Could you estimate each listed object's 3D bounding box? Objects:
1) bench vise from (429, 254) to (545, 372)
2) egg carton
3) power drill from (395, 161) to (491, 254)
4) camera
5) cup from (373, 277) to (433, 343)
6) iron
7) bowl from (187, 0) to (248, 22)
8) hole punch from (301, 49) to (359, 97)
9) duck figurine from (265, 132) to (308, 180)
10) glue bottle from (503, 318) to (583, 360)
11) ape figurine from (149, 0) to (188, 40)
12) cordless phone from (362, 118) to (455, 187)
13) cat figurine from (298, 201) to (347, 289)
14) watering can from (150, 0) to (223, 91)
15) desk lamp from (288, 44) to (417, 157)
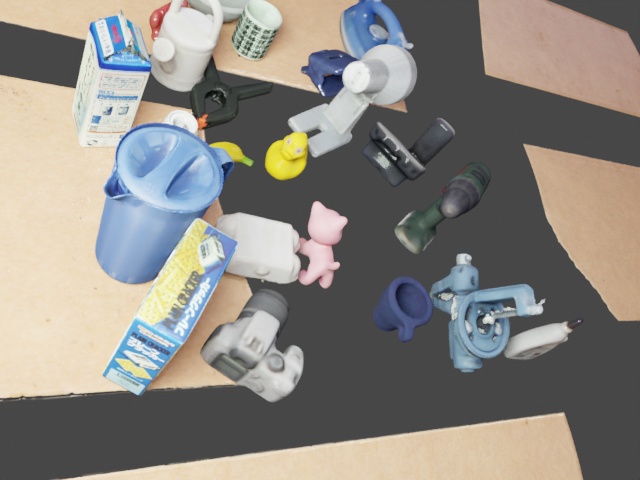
[{"bbox_3d":[0.288,0.111,1.026,0.122,0.219,0.207,-11,68,-36],"label":"bench vise"},{"bbox_3d":[-0.103,0.016,0.945,0.151,0.069,0.107,12,56,-25],"label":"egg carton"},{"bbox_3d":[0.241,-0.061,1.113,0.075,0.208,0.230,45,49,1],"label":"power drill"},{"bbox_3d":[-0.081,0.146,0.856,0.143,0.100,0.137,35,49,-8],"label":"camera"},{"bbox_3d":[0.136,0.135,1.000,0.092,0.094,0.118,21,53,-19],"label":"cup"},{"bbox_3d":[0.134,-0.499,1.368,0.119,0.141,0.258,-9,67,-35],"label":"iron"},{"bbox_3d":[-0.223,-0.515,1.201,0.168,0.074,0.167,16,55,-23],"label":"bowl"},{"bbox_3d":[0.030,-0.383,1.263,0.109,0.091,0.101,-26,77,-40],"label":"hole punch"},{"bbox_3d":[-0.051,-0.171,1.084,0.077,0.086,0.105,41,49,-2],"label":"duck figurine"},{"bbox_3d":[0.436,0.187,1.101,0.078,0.172,0.037,10,57,-26],"label":"glue bottle"},{"bbox_3d":[-0.280,-0.427,1.099,0.078,0.092,0.076,31,50,-12],"label":"ape figurine"},{"bbox_3d":[0.187,-0.213,1.191,0.147,0.184,0.094,43,49,-1],"label":"cordless phone"},{"bbox_3d":[0.009,0.004,0.989,0.067,0.117,0.127,6,59,-28],"label":"cat figurine"},{"bbox_3d":[-0.234,-0.361,1.018,0.101,0.193,0.173,19,53,-20],"label":"watering can"},{"bbox_3d":[0.073,-0.287,1.148,0.204,0.213,0.118,-34,82,-41],"label":"desk lamp"}]
